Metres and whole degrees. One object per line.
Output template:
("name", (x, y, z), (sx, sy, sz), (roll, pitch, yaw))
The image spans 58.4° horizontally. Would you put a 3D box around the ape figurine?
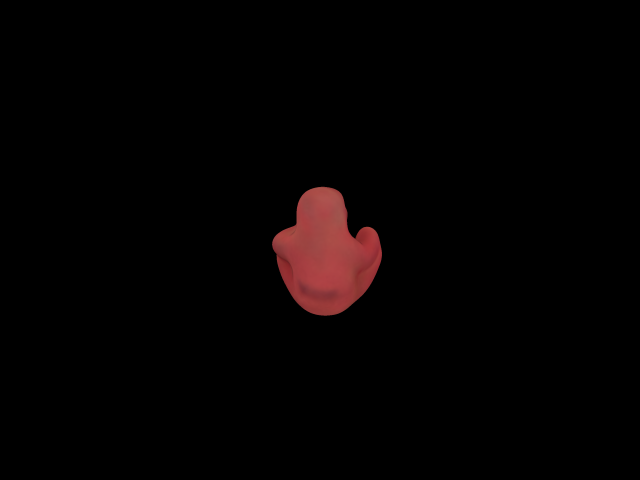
("ape figurine", (0.004, 0.001, 0.400), (0.077, 0.092, 0.076), (11, 47, 11))
